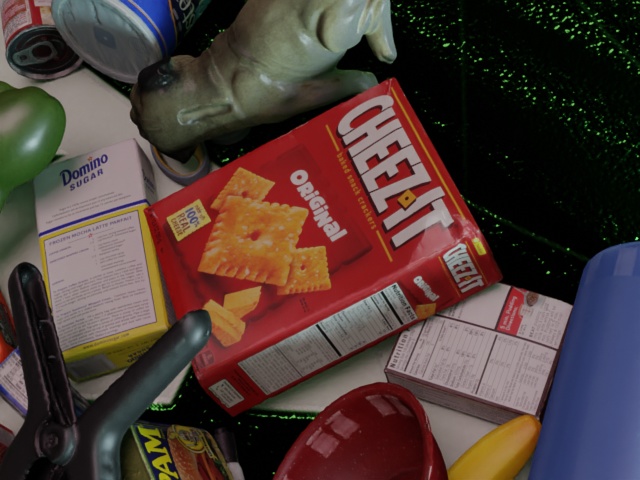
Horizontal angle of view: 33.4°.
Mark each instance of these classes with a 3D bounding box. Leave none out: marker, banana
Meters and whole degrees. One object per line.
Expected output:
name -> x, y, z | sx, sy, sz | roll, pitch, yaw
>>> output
marker -> -0.055, 0.184, 0.725 | 0.020, 0.020, 0.121 | -19, 61, 3
banana -> 0.081, 0.198, 0.668 | 0.070, 0.037, 0.197 | 7, 65, 41

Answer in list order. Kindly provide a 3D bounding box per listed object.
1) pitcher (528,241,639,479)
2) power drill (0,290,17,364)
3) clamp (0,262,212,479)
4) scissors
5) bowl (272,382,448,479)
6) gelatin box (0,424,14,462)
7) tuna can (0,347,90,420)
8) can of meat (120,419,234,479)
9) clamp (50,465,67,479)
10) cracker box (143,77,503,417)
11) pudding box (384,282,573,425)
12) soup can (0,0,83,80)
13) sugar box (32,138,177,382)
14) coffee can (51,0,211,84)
pitcher -> 0.201, 0.131, 0.641 | 0.145, 0.149, 0.242 | 2, 59, 31
power drill -> -0.327, 0.094, 0.815 | 0.187, 0.057, 0.184 | -32, 64, -1
clamp -> -0.148, 0.122, 0.666 | 0.165, 0.036, 0.210 | 4, 82, 32
scissors -> -0.126, -0.131, 0.906 | 0.096, 0.016, 0.202 | -26, 60, -3
bowl -> 0.028, 0.172, 0.665 | 0.162, 0.055, 0.162 | -40, 30, 28
gelatin box -> -0.268, 0.158, 0.757 | 0.089, 0.073, 0.030 | -31, 61, -4
tuna can -> -0.192, 0.114, 0.755 | 0.086, 0.086, 0.033 | 37, 77, 26
can of meat -> -0.101, 0.166, 0.697 | 0.057, 0.083, 0.102 | -46, 53, 20
clamp -> -0.223, 0.221, 0.704 | 0.120, 0.039, 0.171 | 11, 60, -25
cracker box -> -0.005, 0.001, 0.755 | 0.214, 0.072, 0.164 | -28, 51, 6
pudding box -> 0.111, 0.074, 0.732 | 0.114, 0.039, 0.090 | 15, 67, 23
soup can -> -0.248, -0.202, 0.941 | 0.068, 0.068, 0.102 | -19, 61, 3
sugar box -> -0.166, 0.013, 0.826 | 0.093, 0.048, 0.176 | -17, 57, 5
coffee can -> -0.143, -0.215, 0.894 | 0.103, 0.103, 0.140 | 19, 61, 21
